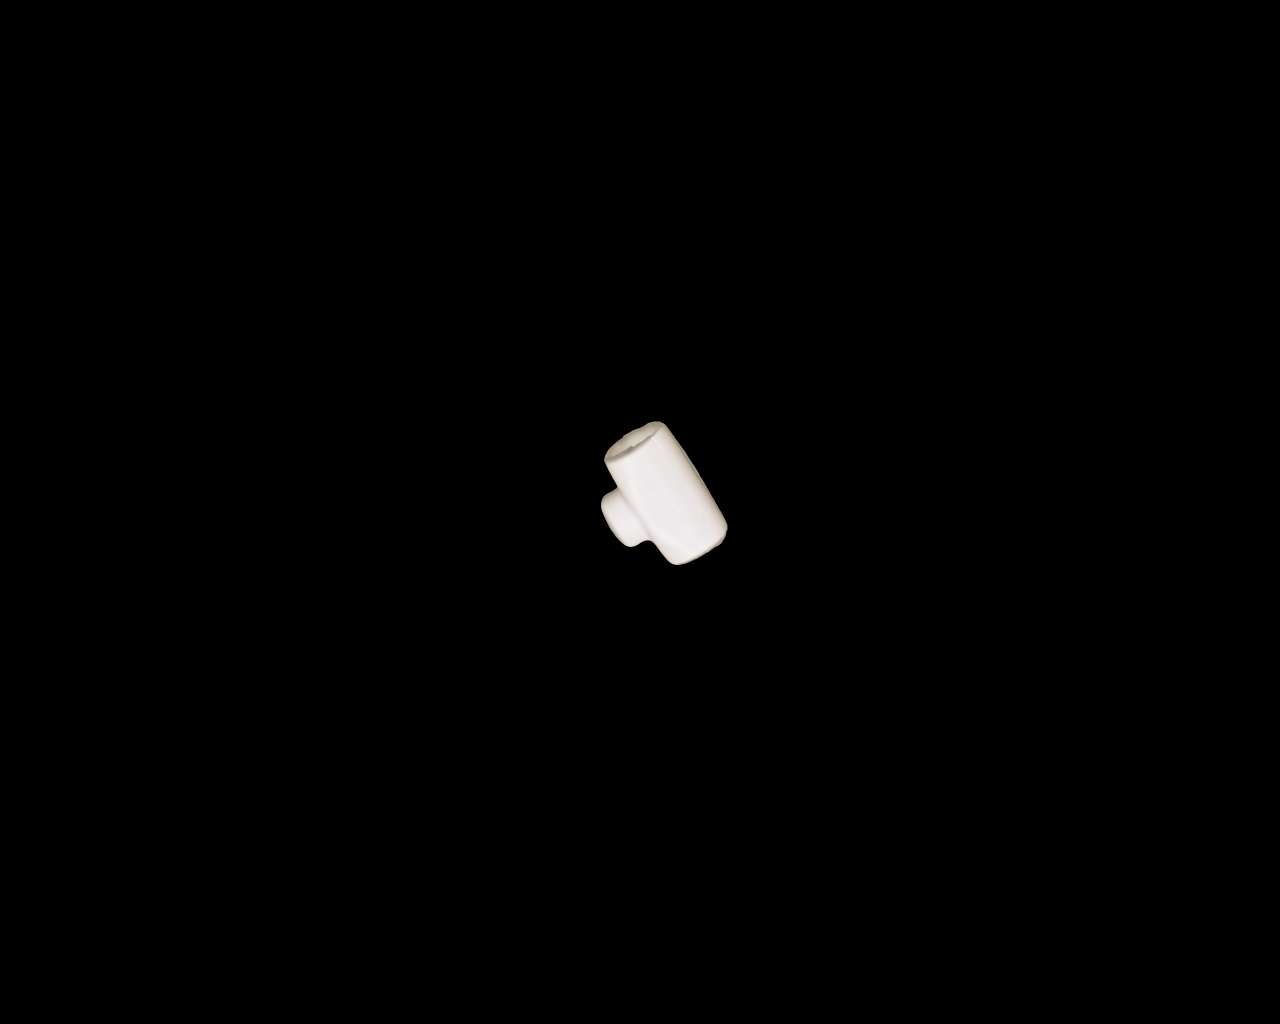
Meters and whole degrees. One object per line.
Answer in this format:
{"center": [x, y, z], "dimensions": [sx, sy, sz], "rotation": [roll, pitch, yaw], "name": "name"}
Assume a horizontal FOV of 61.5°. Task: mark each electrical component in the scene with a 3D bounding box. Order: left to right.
{"center": [0.001, -0.003, 0.650], "dimensions": [0.079, 0.077, 0.044], "rotation": [-30, 16, 9], "name": "electrical component"}
